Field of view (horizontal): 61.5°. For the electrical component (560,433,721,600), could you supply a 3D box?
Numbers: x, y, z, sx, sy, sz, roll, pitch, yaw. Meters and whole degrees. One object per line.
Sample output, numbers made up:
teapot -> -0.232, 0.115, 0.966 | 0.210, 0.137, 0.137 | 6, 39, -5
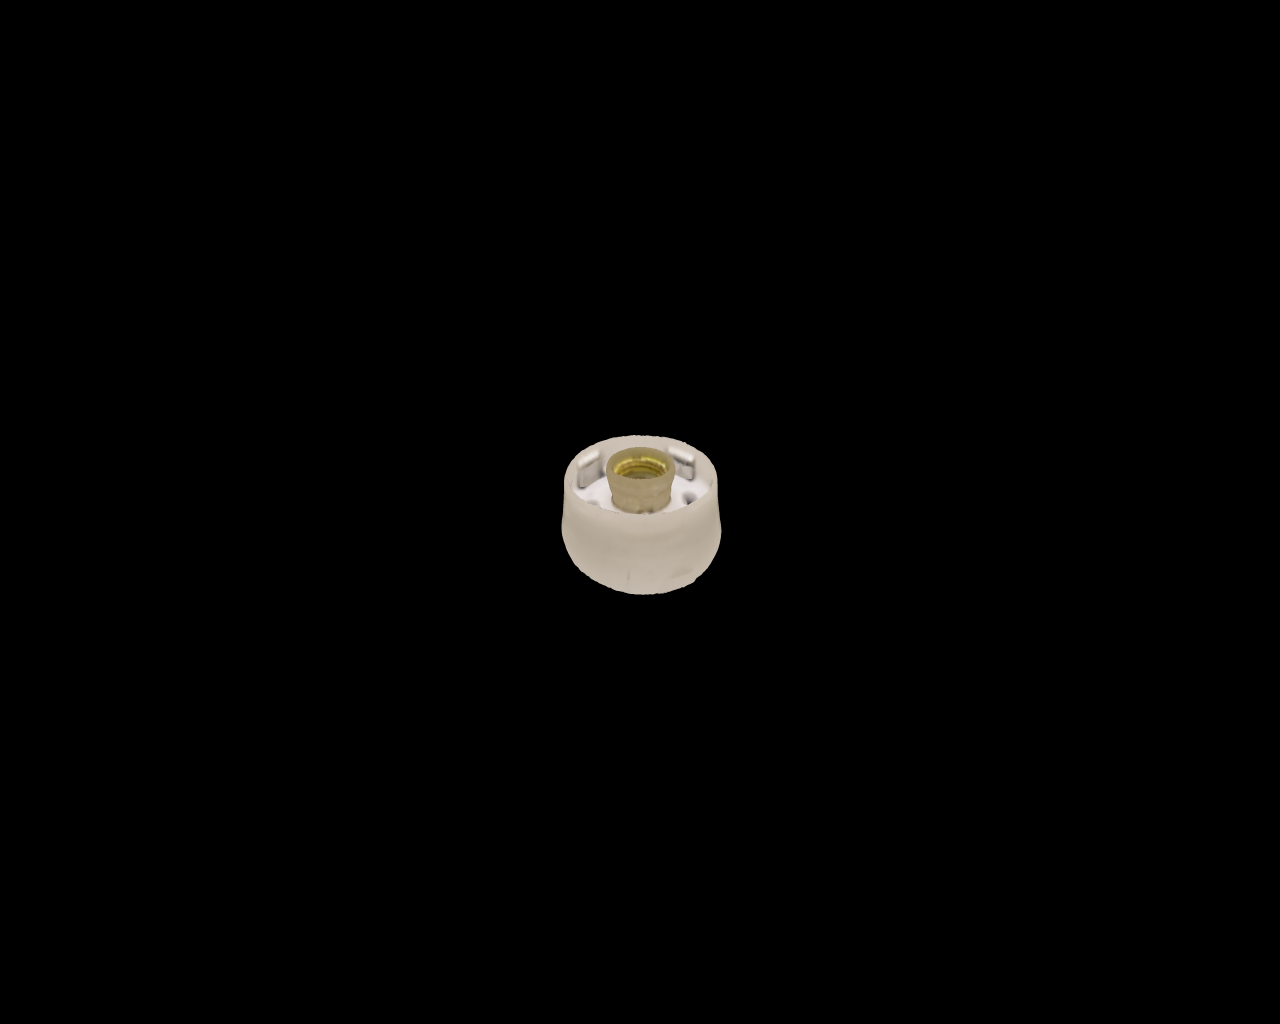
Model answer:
electrical component -> 0.001, -0.003, 0.650 | 0.099, 0.064, 0.099 | 0, 34, 0
